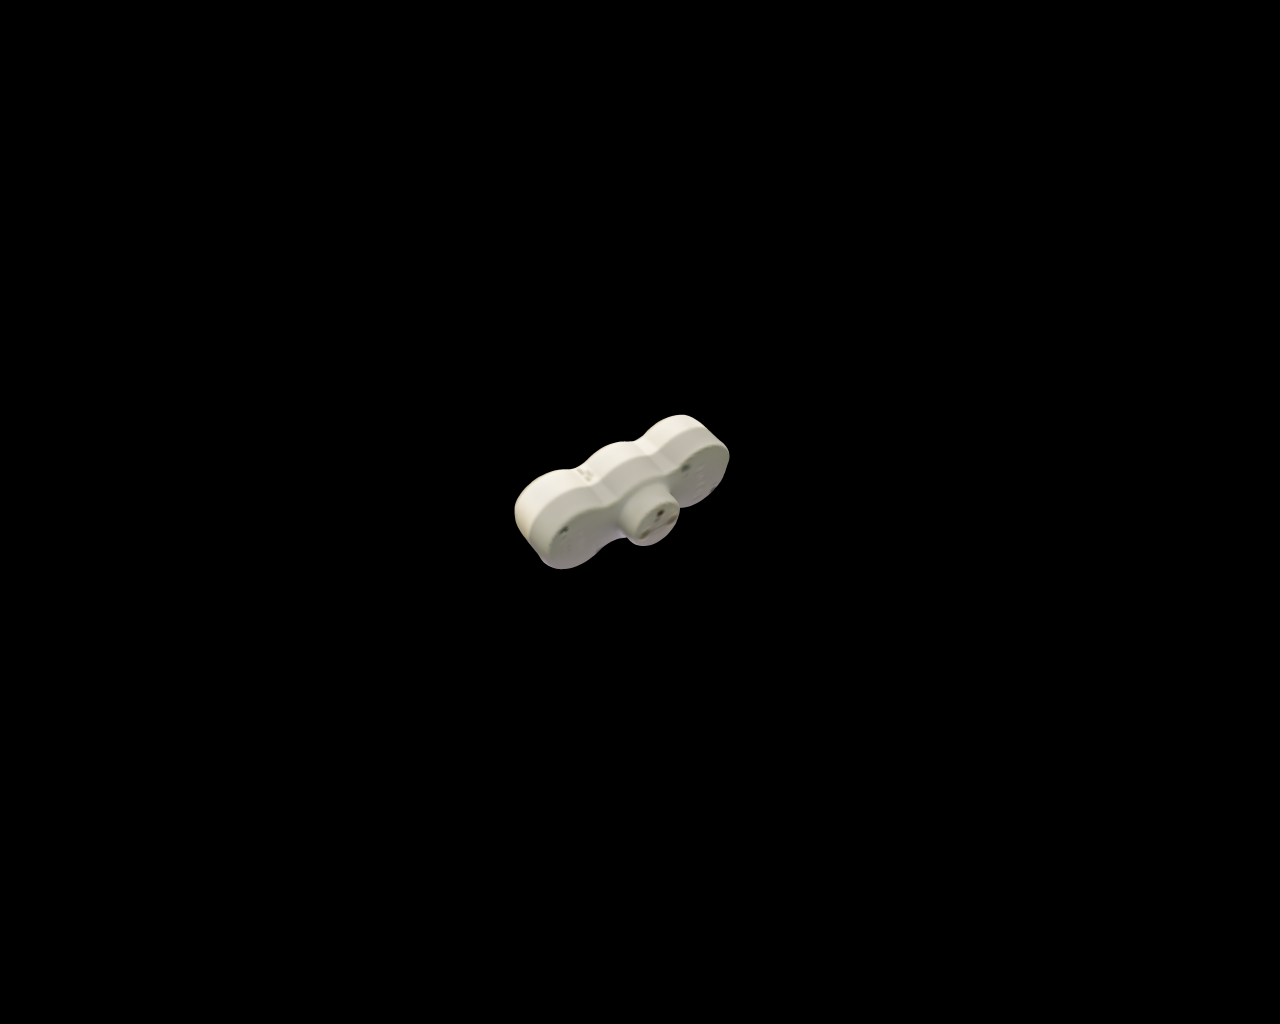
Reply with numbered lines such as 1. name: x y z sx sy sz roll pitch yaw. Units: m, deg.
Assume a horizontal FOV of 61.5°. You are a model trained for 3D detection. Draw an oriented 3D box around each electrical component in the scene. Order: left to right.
1. electrical component: 0.001 -0.003 0.650 0.138 0.052 0.074 -27 53 -22
